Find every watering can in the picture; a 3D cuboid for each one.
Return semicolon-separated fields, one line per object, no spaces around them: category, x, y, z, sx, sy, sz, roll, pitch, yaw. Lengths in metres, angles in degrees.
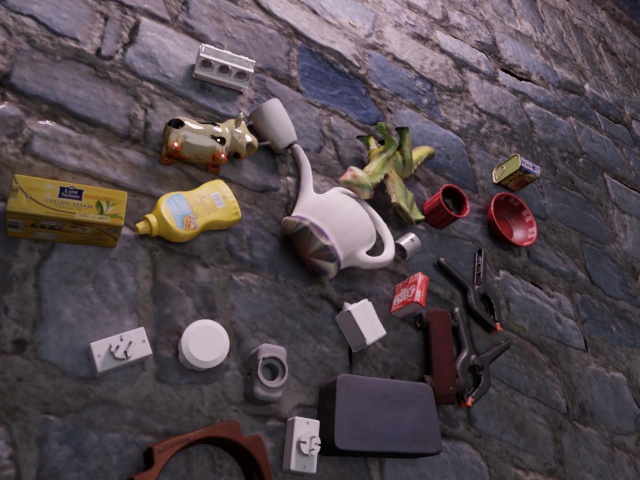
watering can;0.003;-0.055;1.092;0.228;0.350;0.102;-34;-18;-41

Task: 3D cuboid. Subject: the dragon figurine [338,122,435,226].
dragon figurine;0.194;-0.148;1.247;0.410;0.245;0.121;4;-18;-44
